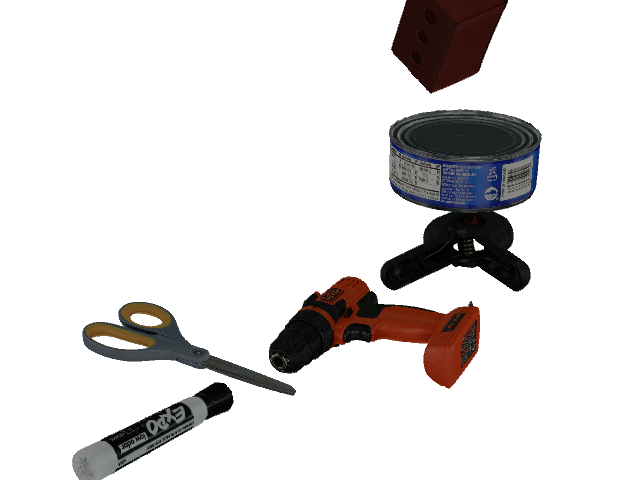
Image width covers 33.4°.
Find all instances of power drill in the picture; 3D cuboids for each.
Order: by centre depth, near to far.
[{"bbox_3d":[0.059,0.099,1.110,0.188,0.057,0.184,11,28,25],"label":"power drill"}]

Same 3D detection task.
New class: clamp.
[{"bbox_3d":[0.133,0.006,0.919,0.120,0.039,0.171,9,25,21],"label":"clamp"}]

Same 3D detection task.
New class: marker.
[{"bbox_3d":[-0.089,0.105,0.598,0.020,0.020,0.120,0,12,33],"label":"marker"}]

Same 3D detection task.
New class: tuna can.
[{"bbox_3d":[0.082,-0.046,0.611,0.086,0.034,0.086,0,24,0],"label":"tuna can"}]

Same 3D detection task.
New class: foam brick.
[{"bbox_3d":[0.094,-0.159,0.792,0.051,0.053,0.078,-28,-24,-25],"label":"foam brick"}]

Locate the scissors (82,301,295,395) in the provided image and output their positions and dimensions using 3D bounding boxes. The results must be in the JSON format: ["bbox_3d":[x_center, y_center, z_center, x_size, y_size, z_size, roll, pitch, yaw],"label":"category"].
[{"bbox_3d":[-0.114,0.095,0.973,0.202,0.016,0.096,10,28,4],"label":"scissors"}]
